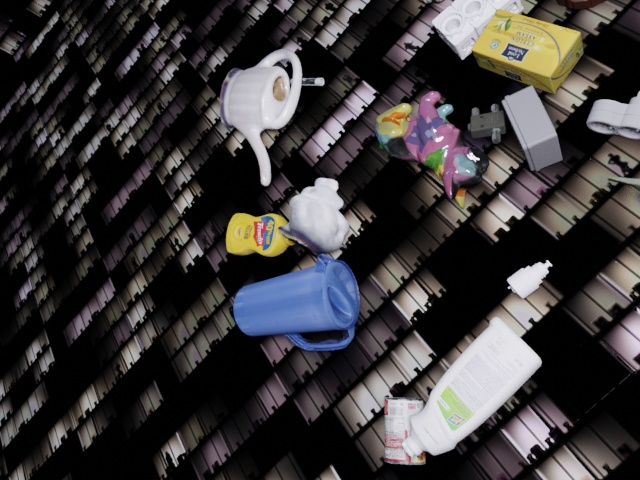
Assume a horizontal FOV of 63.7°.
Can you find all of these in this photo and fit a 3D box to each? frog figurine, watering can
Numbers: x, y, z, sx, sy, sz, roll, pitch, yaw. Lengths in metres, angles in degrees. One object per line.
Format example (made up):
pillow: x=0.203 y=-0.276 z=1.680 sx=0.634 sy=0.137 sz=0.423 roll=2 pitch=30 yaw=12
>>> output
frog figurine: x=0.003 y=-0.054 z=1.066 sx=0.137 sy=0.122 sz=0.160 roll=31 pitch=82 yaw=3
watering can: x=-0.156 y=-0.306 z=1.256 sx=0.225 sy=0.103 sz=0.350 roll=9 pitch=80 yaw=35
